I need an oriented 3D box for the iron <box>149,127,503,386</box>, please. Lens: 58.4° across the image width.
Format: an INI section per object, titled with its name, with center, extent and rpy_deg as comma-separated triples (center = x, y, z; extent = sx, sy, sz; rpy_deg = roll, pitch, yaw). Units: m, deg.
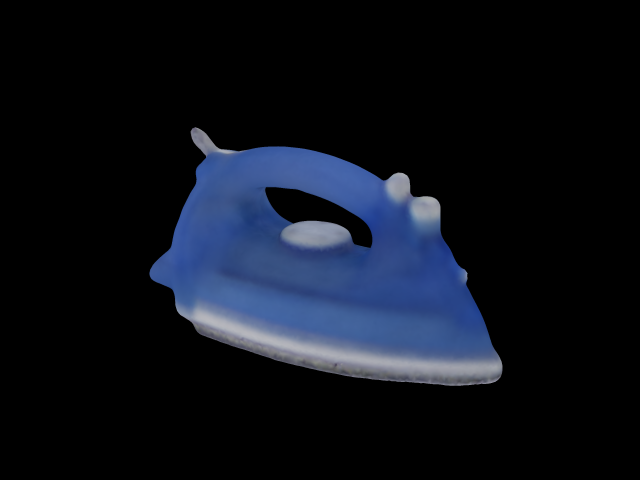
[iron]
center = 0.004, 0.001, 0.400
extent = 0.257, 0.141, 0.119
rpy_deg = 11, 23, 27
